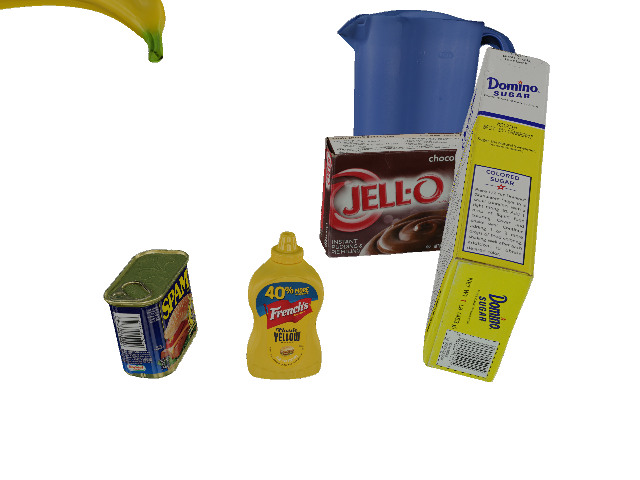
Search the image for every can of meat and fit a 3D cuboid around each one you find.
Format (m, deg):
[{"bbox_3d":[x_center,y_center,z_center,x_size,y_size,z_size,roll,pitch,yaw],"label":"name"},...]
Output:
[{"bbox_3d":[-0.155,0.069,1.001,0.057,0.084,0.102,1,27,14],"label":"can of meat"}]

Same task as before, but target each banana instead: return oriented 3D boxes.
[{"bbox_3d":[-0.194,-0.187,0.813,0.198,0.069,0.037,16,-38,19],"label":"banana"}]

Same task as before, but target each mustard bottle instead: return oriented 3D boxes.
[{"bbox_3d":[-0.044,0.081,1.359,0.096,0.192,0.058,0,20,-8],"label":"mustard bottle"}]

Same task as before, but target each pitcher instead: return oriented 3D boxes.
[{"bbox_3d":[0.105,-0.116,1.115,0.149,0.243,0.144,11,15,33],"label":"pitcher"}]

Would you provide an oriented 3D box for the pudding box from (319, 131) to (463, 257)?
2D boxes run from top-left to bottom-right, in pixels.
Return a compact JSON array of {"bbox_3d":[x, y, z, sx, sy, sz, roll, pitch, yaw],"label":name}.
[{"bbox_3d":[0.058,-0.036,0.826,0.113,0.090,0.039,-5,33,-11],"label":"pudding box"}]

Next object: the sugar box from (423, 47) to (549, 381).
[{"bbox_3d":[0.096,-0.019,0.602,0.048,0.176,0.093,15,-42,4],"label":"sugar box"}]
